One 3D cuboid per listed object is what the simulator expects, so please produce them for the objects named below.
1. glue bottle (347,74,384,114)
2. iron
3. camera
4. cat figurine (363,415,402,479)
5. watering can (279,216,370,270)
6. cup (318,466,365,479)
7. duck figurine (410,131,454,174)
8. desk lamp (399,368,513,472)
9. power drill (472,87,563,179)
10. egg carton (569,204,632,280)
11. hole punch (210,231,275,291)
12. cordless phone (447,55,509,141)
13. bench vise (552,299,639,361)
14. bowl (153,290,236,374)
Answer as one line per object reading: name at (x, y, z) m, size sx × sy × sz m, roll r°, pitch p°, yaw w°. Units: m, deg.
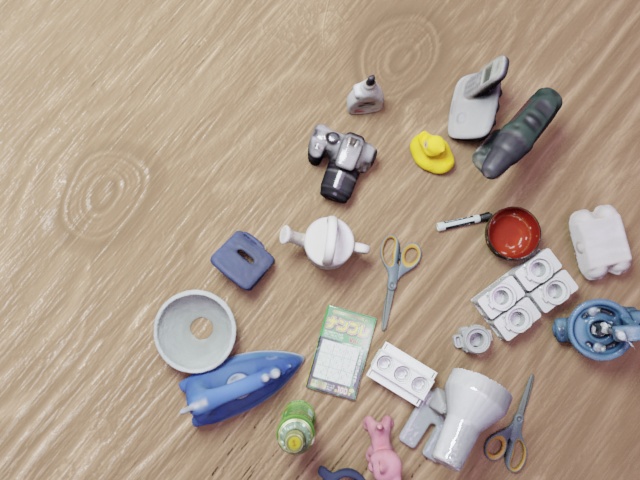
glue bottle at (0.096, -0.301, 1.169) m, size 0.078 × 0.173 × 0.037 m, roll -10°, pitch 85°, yaw -1°
iron at (-0.153, 0.285, 1.132) m, size 0.258 × 0.141 × 0.119 m, roll -22°, pitch 85°, yaw -2°
camera at (0.034, -0.155, 1.192) m, size 0.143 × 0.101 × 0.137 m, roll 20°, pitch 85°, yaw 1°
cat figurine at (0.125, 0.421, 1.134) m, size 0.067 × 0.117 × 0.128 m, roll -7°, pitch 85°, yaw -1°
watering can at (0.010, 0.006, 1.131) m, size 0.173 × 0.194 × 0.101 m, roll -13°, pitch 85°, yaw -1°
cup at (0.041, 0.485, 1.140) m, size 0.118 × 0.095 × 0.092 m, roll 40°, pitch 86°, yaw 3°
duck figurine at (0.242, -0.189, 1.205) m, size 0.104 × 0.086 × 0.077 m, roll 43°, pitch 86°, yaw 3°
desk lamp at (0.258, 0.344, 1.094) m, size 0.118 × 0.213 × 0.203 m, roll 31°, pitch 85°, yaw 3°
power drill at (0.379, -0.193, 1.145) m, size 0.075 × 0.208 × 0.230 m, roll 40°, pitch 86°, yaw 3°
egg carton at (0.583, 0.005, 1.199) m, size 0.107 × 0.069 × 0.150 m, roll -14°, pitch 85°, yaw -2°
hole punch at (-0.158, 0.040, 1.179) m, size 0.108 × 0.091 × 0.101 m, roll 39°, pitch 86°, yaw 3°
cordless phone at (0.328, -0.286, 1.164) m, size 0.094 × 0.185 × 0.148 m, roll 9°, pitch 85°, yaw 1°
bench vise at (0.585, 0.160, 1.110) m, size 0.207 × 0.219 × 0.121 m, roll -24°, pitch 85°, yaw -2°
bowl at (-0.249, 0.185, 1.173) m, size 0.167 × 0.074 × 0.167 m, roll 0°, pitch 85°, yaw 0°
